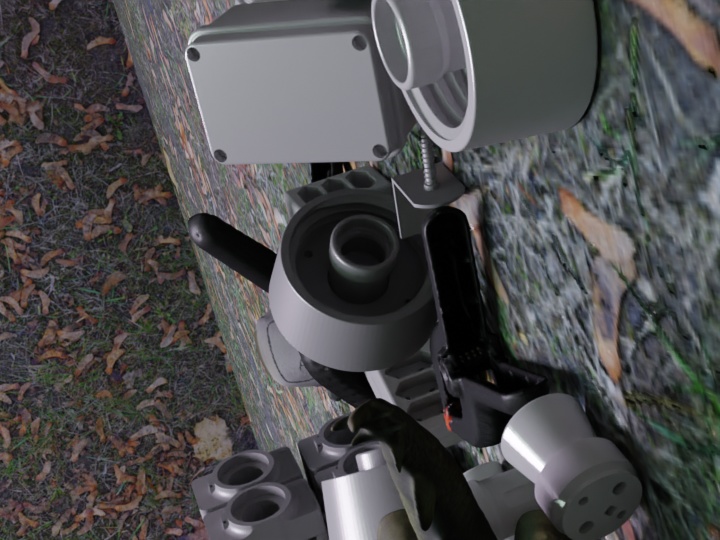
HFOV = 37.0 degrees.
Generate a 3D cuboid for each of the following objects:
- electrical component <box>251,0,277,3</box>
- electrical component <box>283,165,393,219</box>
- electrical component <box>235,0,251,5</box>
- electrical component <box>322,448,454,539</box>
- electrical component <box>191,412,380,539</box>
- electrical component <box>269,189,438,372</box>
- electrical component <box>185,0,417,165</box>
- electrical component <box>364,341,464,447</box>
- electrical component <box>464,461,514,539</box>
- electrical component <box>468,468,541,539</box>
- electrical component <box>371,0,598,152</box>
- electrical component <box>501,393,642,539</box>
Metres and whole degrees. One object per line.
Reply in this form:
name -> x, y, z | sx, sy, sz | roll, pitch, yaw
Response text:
electrical component -> -0.027, -0.139, 0.650 | 0.076, 0.083, 0.047 | 27, 154, 12
electrical component -> -0.008, -0.022, 0.738 | 0.047, 0.066, 0.076 | -131, 25, -61
electrical component -> -0.072, -0.205, 0.800 | 0.062, 0.043, 0.043 | 95, 153, -59
electrical component -> 0.024, 0.159, 0.787 | 0.108, 0.108, 0.060 | 123, 133, -75
electrical component -> -0.039, 0.188, 0.905 | 0.105, 0.186, 0.060 | -133, 27, -62
electrical component -> 0.000, 0.000, 0.650 | 0.060, 0.108, 0.108 | 101, 149, -55
electrical component -> -0.029, -0.101, 0.580 | 0.057, 0.113, 0.078 | -58, -37, -52
electrical component -> 0.038, 0.092, 0.752 | 0.075, 0.047, 0.083 | 88, 159, -53
electrical component -> 0.084, 0.157, 0.667 | 0.065, 0.044, 0.044 | 60, 164, 25
electrical component -> 0.083, 0.136, 0.622 | 0.040, 0.046, 0.040 | 161, 90, -78
electrical component -> 0.039, -0.099, 0.424 | 0.108, 0.060, 0.108 | 161, 90, -78
electrical component -> 0.097, 0.090, 0.494 | 0.055, 0.045, 0.045 | -125, 20, -51
